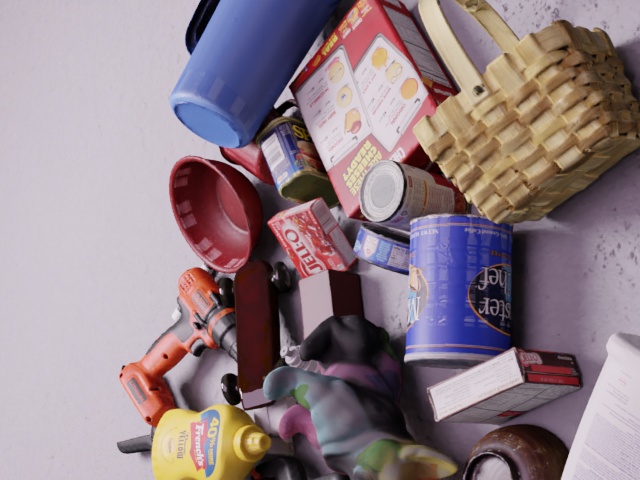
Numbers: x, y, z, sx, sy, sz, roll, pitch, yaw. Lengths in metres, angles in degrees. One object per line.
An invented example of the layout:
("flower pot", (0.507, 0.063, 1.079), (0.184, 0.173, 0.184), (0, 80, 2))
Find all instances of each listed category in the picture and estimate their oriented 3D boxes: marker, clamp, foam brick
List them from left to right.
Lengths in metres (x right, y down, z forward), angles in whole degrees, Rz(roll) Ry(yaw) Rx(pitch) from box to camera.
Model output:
("clamp", (-0.209, 0.247, 1.431), (0.172, 0.039, 0.120), (11, 94, 43))
("marker", (-0.165, 0.061, 1.443), (0.121, 0.020, 0.020), (-58, 45, 21))
("clamp", (-0.033, 0.309, 1.180), (0.210, 0.036, 0.164), (13, 88, 65))
("foam brick", (0.014, 0.078, 1.214), (0.053, 0.051, 0.078), (-23, 64, 42))

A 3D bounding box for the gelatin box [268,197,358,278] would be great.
("gelatin box", (-0.008, 0.002, 1.238), (0.073, 0.030, 0.089), (-18, 109, 43))

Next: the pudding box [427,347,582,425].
("pudding box", (0.171, 0.137, 0.993), (0.114, 0.089, 0.039), (-35, 56, 38))

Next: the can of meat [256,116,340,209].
("can of meat", (-0.017, -0.088, 1.253), (0.058, 0.101, 0.084), (-41, 55, 29))

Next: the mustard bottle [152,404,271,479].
("mustard bottle", (-0.123, 0.243, 1.255), (0.192, 0.058, 0.096), (-16, 62, 46))

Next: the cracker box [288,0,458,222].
("cracker box", (0.066, -0.149, 1.200), (0.164, 0.071, 0.214), (-47, 50, 31))

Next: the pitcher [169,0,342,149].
("pitcher", (-0.088, -0.236, 1.282), (0.242, 0.145, 0.149), (-62, 14, -19))

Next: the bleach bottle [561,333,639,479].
("bleach bottle", (0.246, 0.212, 0.913), (0.103, 0.067, 0.251), (37, 110, 47))

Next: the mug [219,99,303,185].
("mug", (-0.058, -0.128, 1.329), (0.117, 0.093, 0.082), (-45, 48, -9))

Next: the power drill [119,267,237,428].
("power drill", (-0.165, 0.152, 1.373), (0.188, 0.057, 0.185), (-50, 49, 9))

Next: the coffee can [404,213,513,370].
("coffee can", (0.136, 0.053, 1.044), (0.103, 0.102, 0.140), (-9, 74, 47))

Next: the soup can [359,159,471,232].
("soup can", (0.098, -0.041, 1.111), (0.069, 0.102, 0.068), (-16, 69, 46))

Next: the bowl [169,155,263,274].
("bowl", (-0.123, -0.040, 1.365), (0.162, 0.055, 0.162), (28, 132, 36))

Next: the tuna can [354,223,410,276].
("tuna can", (0.079, 0.011, 1.132), (0.086, 0.085, 0.034), (27, 103, 48))

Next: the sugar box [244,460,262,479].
("sugar box", (-0.140, 0.314, 1.331), (0.177, 0.048, 0.093), (-40, 52, 36))
